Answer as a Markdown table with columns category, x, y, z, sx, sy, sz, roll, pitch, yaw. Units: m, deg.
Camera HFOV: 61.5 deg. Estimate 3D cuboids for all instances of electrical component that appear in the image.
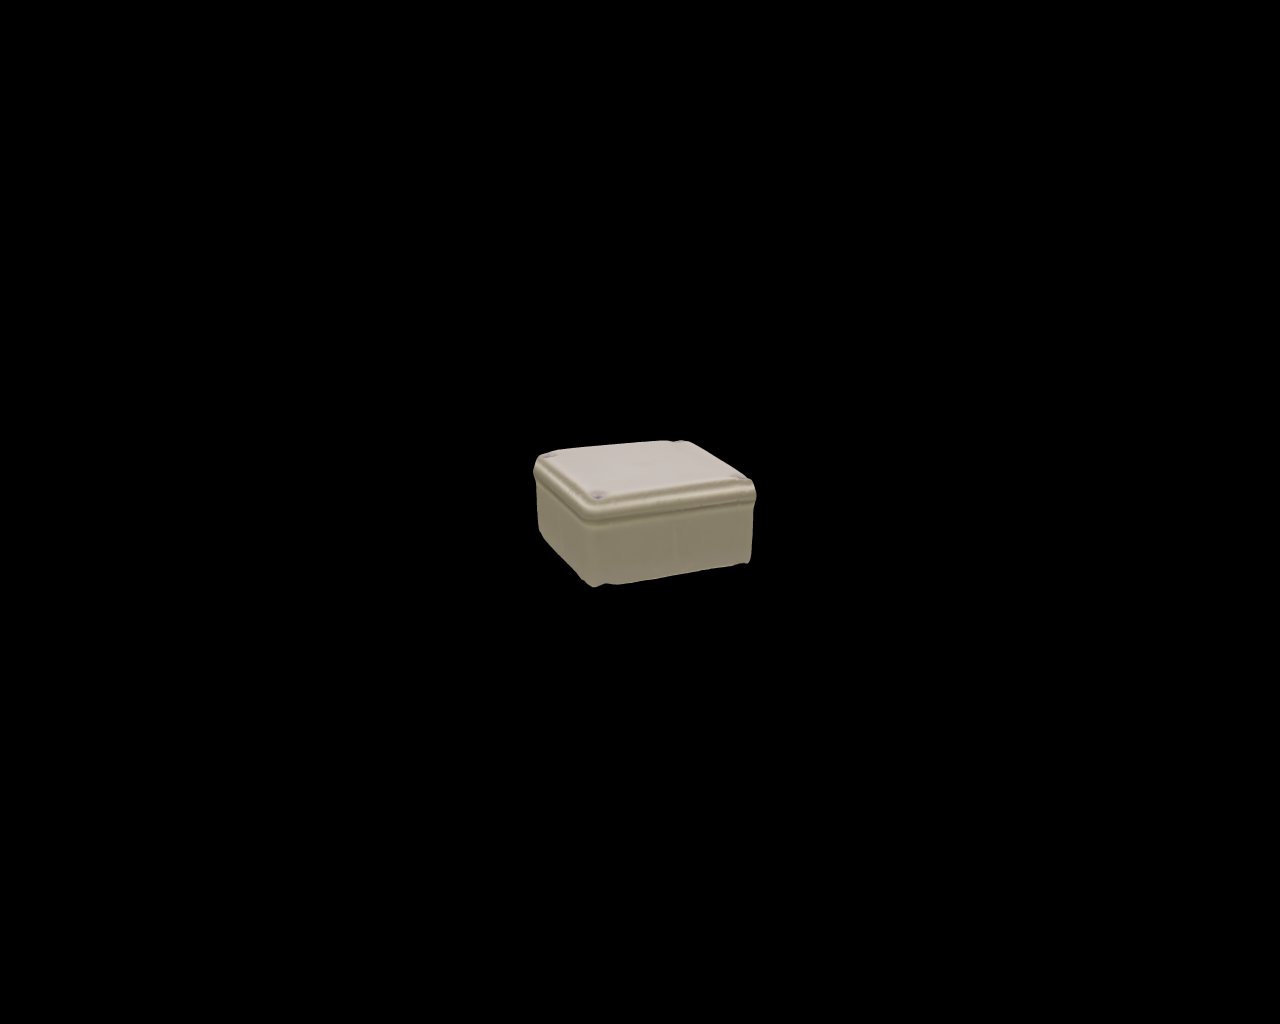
| category | x | y | z | sx | sy | sz | roll | pitch | yaw |
| --- | --- | --- | --- | --- | --- | --- | --- | --- | --- |
| electrical component | 0.001 | -0.003 | 0.650 | 0.109 | 0.056 | 0.109 | -7 | 20 | -20 |
